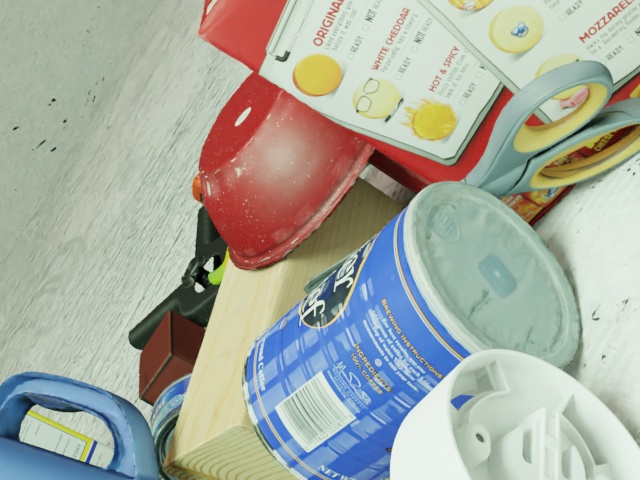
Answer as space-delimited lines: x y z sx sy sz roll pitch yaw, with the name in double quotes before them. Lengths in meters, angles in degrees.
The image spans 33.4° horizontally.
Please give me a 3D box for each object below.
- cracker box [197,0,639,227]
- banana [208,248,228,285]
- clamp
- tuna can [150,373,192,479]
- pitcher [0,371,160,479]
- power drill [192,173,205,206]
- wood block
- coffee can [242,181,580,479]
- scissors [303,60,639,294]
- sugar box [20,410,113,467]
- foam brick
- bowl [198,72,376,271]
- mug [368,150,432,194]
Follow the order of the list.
"cracker box" 0.072 -0.120 0.534 0.164 0.213 0.072 -48 24 28
"banana" -0.031 -0.047 0.908 0.070 0.037 0.197 0 50 48
"clamp" -0.106 0.028 1.005 0.210 0.036 0.164 -13 49 60
"tuna can" -0.069 0.129 0.705 0.086 0.086 0.034 -52 23 20
"pitcher" -0.138 0.172 0.587 0.243 0.149 0.144 1 22 40
"power drill" -0.047 -0.112 0.973 0.187 0.057 0.184 -59 -1 -11
"wood block" -0.013 0.058 0.664 0.090 0.090 0.206 -36 30 44
"coffee can" 0.041 0.052 0.527 0.141 0.102 0.102 -43 25 38
"scissors" 0.069 -0.030 0.524 0.202 0.096 0.016 -22 57 9
"sugar box" -0.224 0.192 0.848 0.048 0.176 0.093 -24 39 55
"foam brick" -0.118 0.107 0.902 0.053 0.051 0.078 -54 20 16
"bowl" -0.026 -0.063 0.657 0.162 0.055 0.162 -43 26 27
"mug" 0.074 -0.081 0.668 0.093 0.081 0.117 -19 44 61
